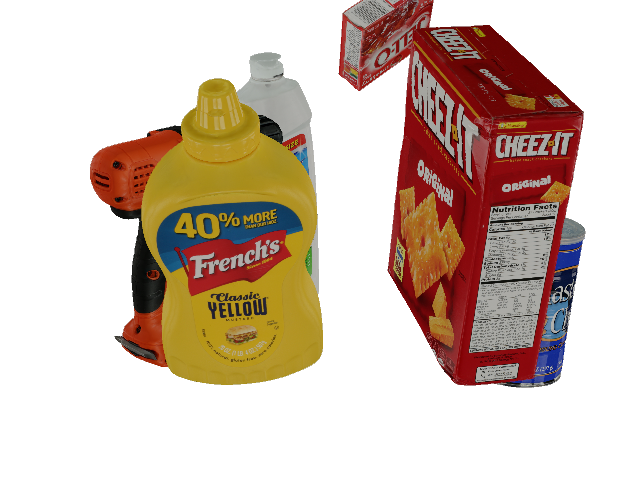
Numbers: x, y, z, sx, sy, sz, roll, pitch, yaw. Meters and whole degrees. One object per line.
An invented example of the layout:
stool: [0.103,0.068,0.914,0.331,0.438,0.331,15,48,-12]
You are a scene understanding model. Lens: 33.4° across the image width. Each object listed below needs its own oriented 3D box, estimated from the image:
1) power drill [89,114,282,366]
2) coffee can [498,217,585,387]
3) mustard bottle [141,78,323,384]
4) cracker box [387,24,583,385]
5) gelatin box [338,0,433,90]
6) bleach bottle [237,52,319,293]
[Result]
power drill: [-0.102,-0.005,0.867,0.057,0.188,0.184,18,26,41]
coffee can: [0.179,0.050,0.977,0.103,0.140,0.103,5,16,-2]
mustard bottle: [-0.049,-0.004,0.596,0.096,0.192,0.058,-4,39,-1]
cracker box: [0.109,-0.027,0.777,0.072,0.214,0.164,-5,32,-13]
gelatin box: [0.057,-0.179,0.904,0.089,0.030,0.073,-37,-25,-24]
bleach bottle: [-0.054,-0.055,1.038,0.102,0.251,0.068,-16,28,-26]
